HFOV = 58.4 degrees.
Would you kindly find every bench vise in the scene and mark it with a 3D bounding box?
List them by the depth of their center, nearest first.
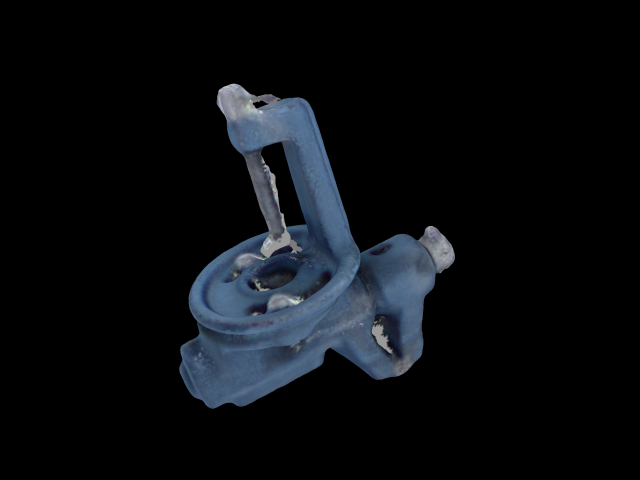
[{"bbox_3d":[-0.004,-0.002,0.408,0.208,0.220,0.121,-18,28,-38],"label":"bench vise"}]
